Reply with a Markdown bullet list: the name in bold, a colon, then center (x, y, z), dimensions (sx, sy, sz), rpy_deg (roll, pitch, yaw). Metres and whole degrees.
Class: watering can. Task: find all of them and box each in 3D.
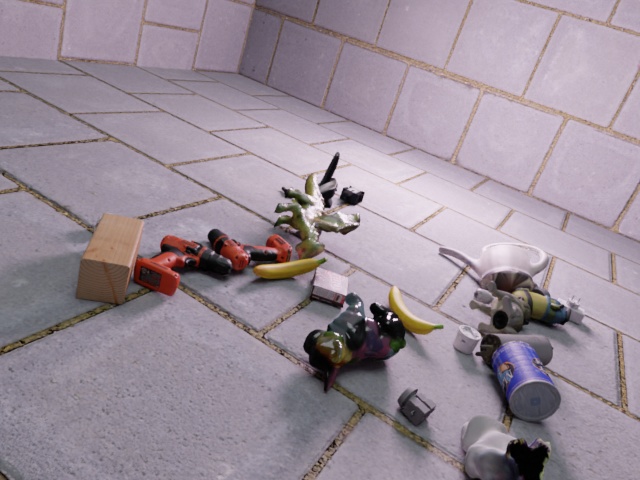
- **watering can**: center (0.557, 0.084, 1.670), dimensions (0.347, 0.102, 0.229), rpy_deg (-2, 34, 19)

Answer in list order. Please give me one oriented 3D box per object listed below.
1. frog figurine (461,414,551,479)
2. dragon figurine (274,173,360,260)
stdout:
- **frog figurine**: center (0.301, 0.373, 0.894), dimensions (0.138, 0.123, 0.158), rpy_deg (-7, -3, -32)
- **dragon figurine**: center (0.005, -0.078, 1.547), dimensions (0.243, 0.119, 0.419), rpy_deg (21, 42, 11)
